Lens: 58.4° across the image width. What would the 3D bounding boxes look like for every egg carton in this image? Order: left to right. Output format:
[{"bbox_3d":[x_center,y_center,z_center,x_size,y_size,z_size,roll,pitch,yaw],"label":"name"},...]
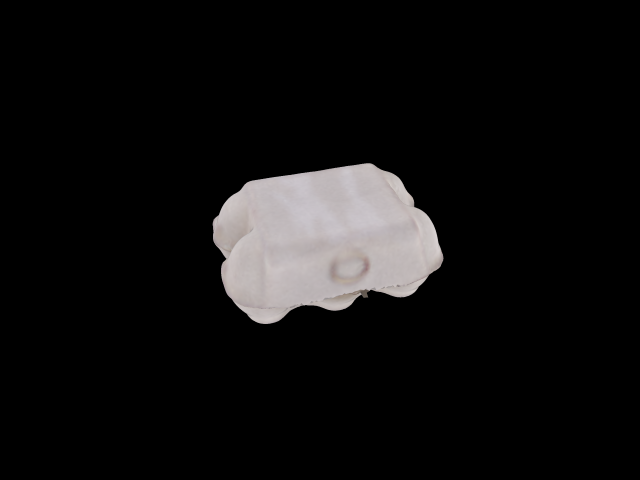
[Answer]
[{"bbox_3d":[0.004,0.001,0.400,0.150,0.069,0.107,-11,39,-13],"label":"egg carton"}]
